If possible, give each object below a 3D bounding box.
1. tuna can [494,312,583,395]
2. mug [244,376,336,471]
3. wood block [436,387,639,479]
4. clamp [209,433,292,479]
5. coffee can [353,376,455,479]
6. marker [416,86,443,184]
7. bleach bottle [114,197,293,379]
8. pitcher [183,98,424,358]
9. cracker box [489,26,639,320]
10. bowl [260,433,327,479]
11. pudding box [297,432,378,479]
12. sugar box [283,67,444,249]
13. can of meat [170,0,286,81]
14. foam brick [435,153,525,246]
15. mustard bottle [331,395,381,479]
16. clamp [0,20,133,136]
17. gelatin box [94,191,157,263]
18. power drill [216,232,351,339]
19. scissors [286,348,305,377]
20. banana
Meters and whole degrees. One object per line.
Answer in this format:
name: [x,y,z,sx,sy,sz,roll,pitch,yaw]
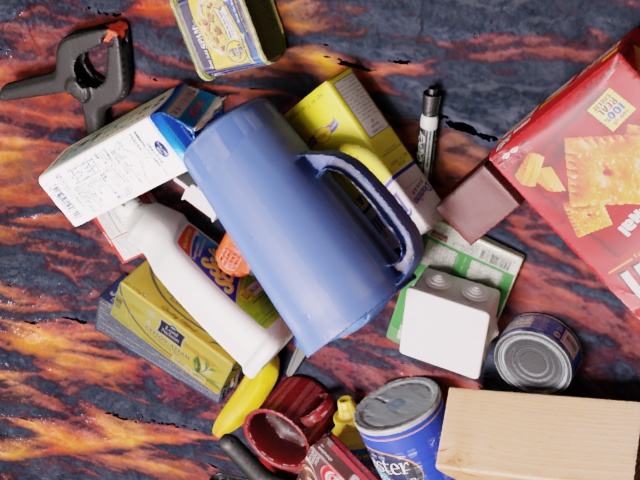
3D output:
tuna can: [0.224,0.119,1.099,0.086,0.033,0.086,16,127,23]
mug: [-0.026,0.215,1.294,0.093,0.081,0.117,49,134,-5]
wood block: [0.236,0.212,1.094,0.206,0.091,0.090,-1,157,34]
clamp: [-0.068,0.319,1.345,0.171,0.039,0.120,36,146,5]
coffee can: [0.110,0.241,1.208,0.103,0.102,0.140,-8,115,37]
marker: [0.105,-0.095,1.046,0.020,0.020,0.121,19,128,22]
bleach bottle: [-0.138,0.041,1.224,0.251,0.102,0.068,41,122,4]
pitcher: [-0.018,-0.022,1.044,0.243,0.149,0.145,54,171,5]
cracker box: [0.278,-0.049,0.926,0.213,0.072,0.164,47,133,-3]
bowl: [-0.022,0.315,1.377,0.162,0.055,0.162,17,128,24]
pudding box: [0.021,0.286,1.237,0.090,0.039,0.114,44,147,20]
sugar box: [0.043,-0.074,1.066,0.176,0.048,0.094,57,143,-1]
can of meat: [-0.090,-0.218,1.067,0.084,0.057,0.102,-6,116,33]
foam brick: [0.160,-0.044,1.021,0.051,0.052,0.078,45,134,-1]
mustard bottle: [0.056,0.271,1.291,0.096,0.058,0.191,-10,113,17]
clamp: [-0.265,-0.168,1.228,0.164,0.036,0.210,44,131,-10]
gelatin box: [-0.226,-0.019,1.306,0.089,0.030,0.073,-22,106,38]
power drill: [-0.008,0.001,1.148,0.188,0.057,0.185,37,122,11]
scissors: [0.011,0.106,1.242,0.096,0.016,0.202,25,130,20]
banana: [-0.088,0.182,1.325,0.037,0.069,0.198,55,146,24]
